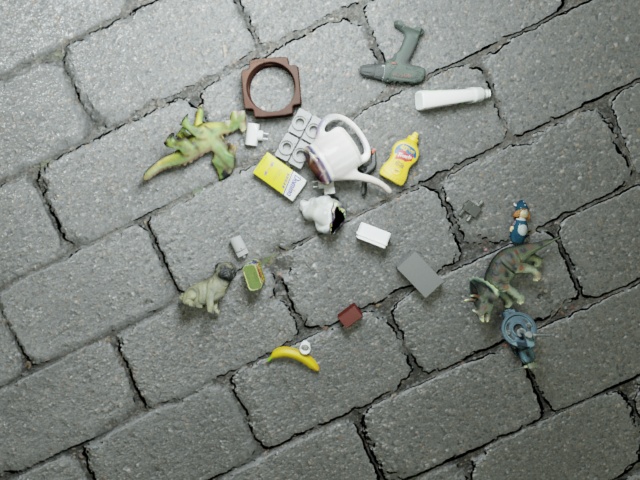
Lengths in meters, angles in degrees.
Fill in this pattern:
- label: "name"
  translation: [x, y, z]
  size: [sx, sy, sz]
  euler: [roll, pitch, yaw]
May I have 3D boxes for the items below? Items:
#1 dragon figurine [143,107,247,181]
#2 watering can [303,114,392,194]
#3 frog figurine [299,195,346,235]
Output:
- label: "dragon figurine"
  translation: [-0.411, -0.310, 1.819]
  size: [0.241, 0.123, 0.409]
  euler: [38, 96, -11]
- label: "watering can"
  translation: [0.086, -0.263, 1.775]
  size: [0.225, 0.104, 0.347]
  euler: [-33, 93, -8]
- label: "frog figurine"
  translation: [0.006, -0.093, 1.842]
  size: [0.160, 0.124, 0.135]
  euler: [14, 116, 36]
